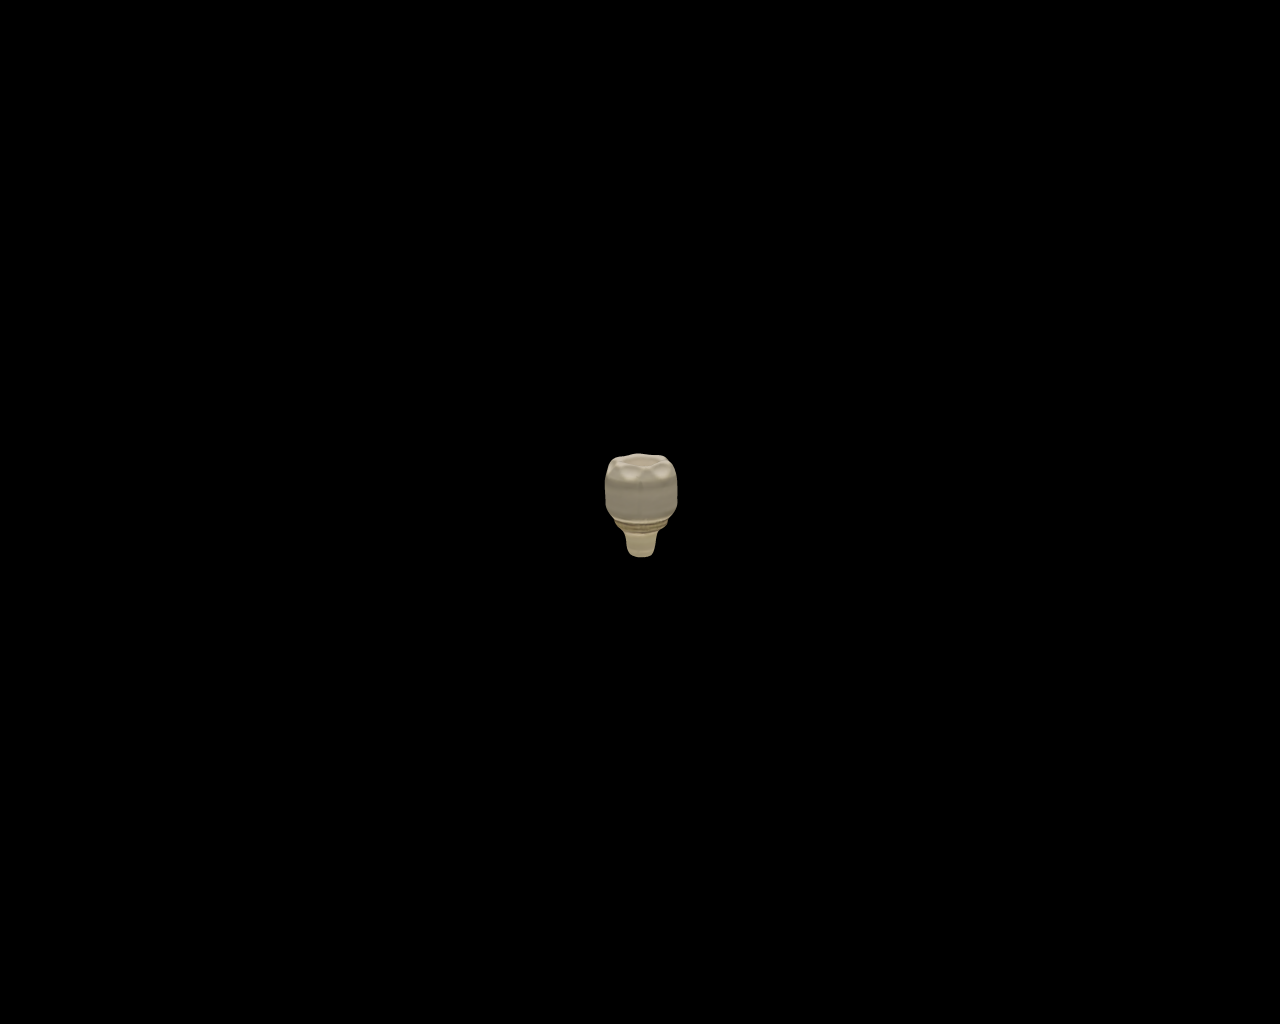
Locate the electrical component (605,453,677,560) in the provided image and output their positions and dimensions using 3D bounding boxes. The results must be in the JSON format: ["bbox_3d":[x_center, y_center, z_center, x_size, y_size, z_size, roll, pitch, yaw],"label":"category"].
[{"bbox_3d":[0.001,-0.003,0.650,0.043,0.062,0.043,0,16,0],"label":"electrical component"}]
